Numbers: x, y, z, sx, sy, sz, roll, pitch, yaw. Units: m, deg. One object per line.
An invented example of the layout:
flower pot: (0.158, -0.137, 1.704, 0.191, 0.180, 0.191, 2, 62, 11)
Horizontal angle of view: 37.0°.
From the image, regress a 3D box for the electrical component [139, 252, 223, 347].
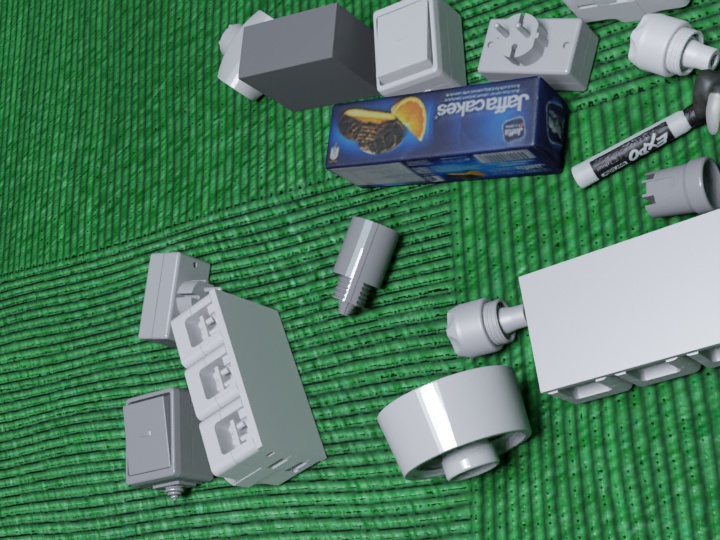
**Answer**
electrical component: (-0.160, 0.028, 1.013, 0.076, 0.047, 0.083, -2, 75, 33)

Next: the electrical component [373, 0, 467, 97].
electrical component: (0.049, -0.194, 0.927, 0.062, 0.061, 0.096, -14, 68, 31)

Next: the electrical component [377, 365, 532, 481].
electrical component: (0.073, 0.119, 0.786, 0.108, 0.108, 0.060, -30, 67, 24)

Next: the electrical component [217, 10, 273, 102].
electrical component: (-0.112, -0.217, 1.058, 0.079, 0.043, 0.077, 39, 99, 37)

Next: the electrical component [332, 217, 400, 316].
electrical component: (0.000, 0.000, 0.911, 0.043, 0.043, 0.081, 18, 86, 37)

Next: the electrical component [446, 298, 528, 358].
electrical component: (0.101, 0.042, 0.828, 0.062, 0.043, 0.043, -18, 66, 29)

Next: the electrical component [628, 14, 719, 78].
electrical component: (0.235, -0.163, 0.798, 0.062, 0.043, 0.043, 29, 93, 36)

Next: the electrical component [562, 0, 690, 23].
electrical component: (0.206, -0.227, 0.830, 0.089, 0.056, 0.050, -1, 75, 35)

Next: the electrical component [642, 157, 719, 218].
electrical component: (0.231, -0.057, 0.771, 0.046, 0.040, 0.040, -10, 70, 39)

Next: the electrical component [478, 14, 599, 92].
electrical component: (0.133, -0.179, 0.854, 0.083, 0.076, 0.047, 10, 81, 37)

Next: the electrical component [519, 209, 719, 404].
electrical component: (0.198, 0.030, 0.751, 0.150, 0.062, 0.089, -20, 65, 29)

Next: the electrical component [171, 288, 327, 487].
electrical component: (-0.099, 0.103, 0.919, 0.062, 0.089, 0.150, -34, 59, 22)

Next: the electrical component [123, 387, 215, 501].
electrical component: (-0.175, 0.159, 0.973, 0.062, 0.061, 0.096, -17, 66, 30)
